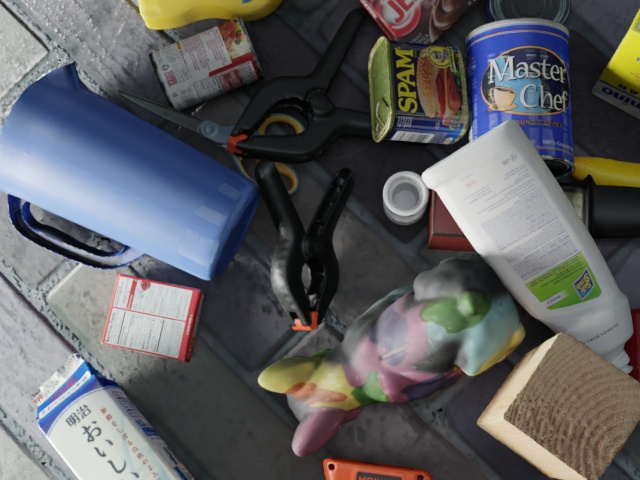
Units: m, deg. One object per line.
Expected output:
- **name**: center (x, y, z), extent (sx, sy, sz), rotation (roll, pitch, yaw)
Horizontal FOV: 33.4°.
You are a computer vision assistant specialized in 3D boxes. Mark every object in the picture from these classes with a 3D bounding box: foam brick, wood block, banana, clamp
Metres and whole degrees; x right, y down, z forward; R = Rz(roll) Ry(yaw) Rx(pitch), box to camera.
- **foam brick**: center (0.133, -0.021, 1.047), extent (0.051, 0.078, 0.053), rotation (2, 81, 3)
- **wood block**: center (0.209, 0.151, 0.943), extent (0.091, 0.206, 0.090), rotation (35, 83, 9)
- **banana**: center (0.350, -0.071, 1.067), extent (0.198, 0.037, 0.069), rotation (-13, 61, 0)
- **clamp**: center (-0.002, -0.144, 1.084), extent (0.209, 0.036, 0.164), rotation (-18, 75, -14)
- **clamp**: center (-0.007, 0.001, 1.058), extent (0.120, 0.039, 0.171), rotation (-8, 95, -35)

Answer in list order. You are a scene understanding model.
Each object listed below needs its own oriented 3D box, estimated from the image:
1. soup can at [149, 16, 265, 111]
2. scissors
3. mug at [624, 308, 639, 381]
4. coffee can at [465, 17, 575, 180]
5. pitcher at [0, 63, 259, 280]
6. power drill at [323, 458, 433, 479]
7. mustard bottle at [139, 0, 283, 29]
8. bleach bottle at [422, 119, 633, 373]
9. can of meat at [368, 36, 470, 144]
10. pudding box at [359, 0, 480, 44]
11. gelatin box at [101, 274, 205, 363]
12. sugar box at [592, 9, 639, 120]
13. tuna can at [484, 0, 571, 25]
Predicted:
- **soup can**: center (-0.116, -0.180, 1.097), extent (0.102, 0.068, 0.068), rotation (-22, 79, 0)
- **scissors**: center (-0.096, -0.121, 1.081), extent (0.201, 0.016, 0.096), rotation (38, 72, -10)
- **mug**: center (0.327, 0.107, 0.995), extent (0.093, 0.117, 0.081), rotation (11, 72, -29)
- **coffee can**: center (0.196, -0.134, 1.052), extent (0.103, 0.103, 0.140), rotation (-1, 79, 3)
- **pitcher**: center (-0.192, -0.049, 1.055), extent (0.243, 0.149, 0.145), rotation (27, 65, 5)
- **power drill**: center (0.032, 0.303, 1.001), extent (0.184, 0.057, 0.187), rotation (6, 82, 1)
- **mustard bottle**: center (-0.093, -0.277, 1.119), extent (0.191, 0.058, 0.096), rotation (-4, 78, 2)
- **bleach bottle**: center (0.200, 0.020, 0.969), extent (0.103, 0.068, 0.251), rotation (-31, 92, 15)
- **can of meat**: center (0.097, -0.146, 1.056), extent (0.083, 0.057, 0.102), rotation (3, 71, -15)
- **pudding box**: center (0.105, -0.256, 1.094), extent (0.113, 0.039, 0.090), rotation (-42, 105, -1)
- **gelatin box**: center (-0.167, 0.078, 1.069), extent (0.089, 0.030, 0.073), rotation (11, 81, 6)
- **sugar box**: center (0.323, -0.161, 1.012), extent (0.093, 0.176, 0.048), rotation (31, 80, 9)
- **tuna can**: center (0.215, -0.241, 1.107), extent (0.086, 0.034, 0.086), rotation (-1, 79, 3)
